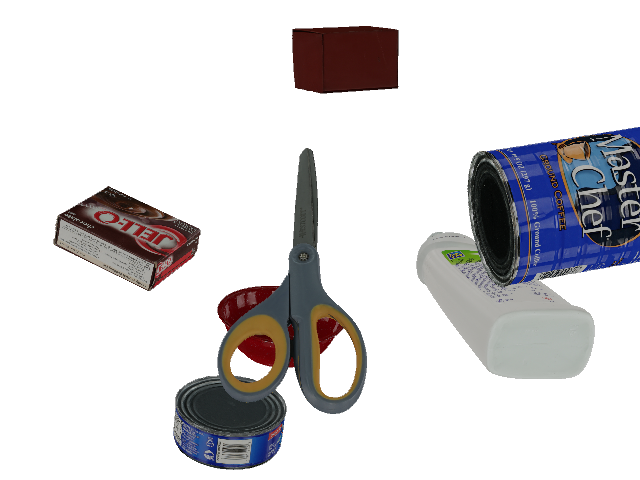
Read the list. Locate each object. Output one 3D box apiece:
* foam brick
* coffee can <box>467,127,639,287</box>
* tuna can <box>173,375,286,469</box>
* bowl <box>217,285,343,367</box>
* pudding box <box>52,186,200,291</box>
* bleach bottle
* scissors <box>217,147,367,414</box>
[{"bbox_3d":[0.022,-0.155,0.913,0.078,0.051,0.053,-8,17,-28],"label":"foam brick"},{"bbox_3d":[0.193,-0.027,0.797,0.140,0.103,0.103,-10,1,-8],"label":"coffee can"},{"bbox_3d":[-0.070,0.140,0.824,0.086,0.034,0.086,7,22,-3],"label":"tuna can"},{"bbox_3d":[-0.051,0.115,1.349,0.162,0.055,0.162,5,22,-2],"label":"bowl"},{"bbox_3d":[-0.187,-0.003,1.036,0.113,0.039,0.090,23,27,13],"label":"pudding box"},{"bbox_3d":[0.160,0.047,1.020,0.102,0.068,0.251,2,20,-14],"label":"bleach bottle"},{"bbox_3d":[-0.027,0.023,0.663,0.096,0.202,0.016,-13,-38,-6],"label":"scissors"}]
